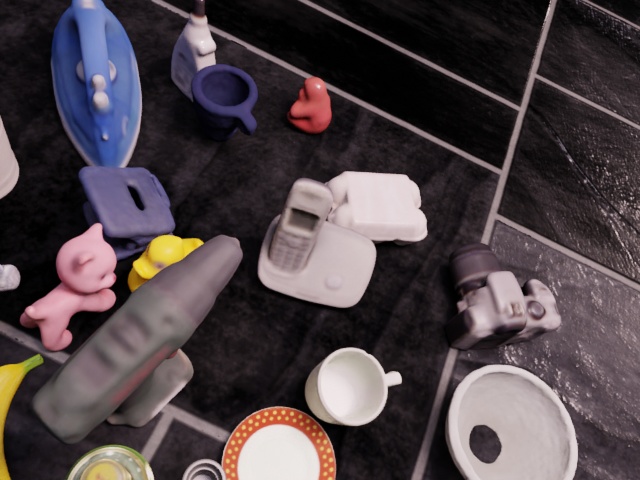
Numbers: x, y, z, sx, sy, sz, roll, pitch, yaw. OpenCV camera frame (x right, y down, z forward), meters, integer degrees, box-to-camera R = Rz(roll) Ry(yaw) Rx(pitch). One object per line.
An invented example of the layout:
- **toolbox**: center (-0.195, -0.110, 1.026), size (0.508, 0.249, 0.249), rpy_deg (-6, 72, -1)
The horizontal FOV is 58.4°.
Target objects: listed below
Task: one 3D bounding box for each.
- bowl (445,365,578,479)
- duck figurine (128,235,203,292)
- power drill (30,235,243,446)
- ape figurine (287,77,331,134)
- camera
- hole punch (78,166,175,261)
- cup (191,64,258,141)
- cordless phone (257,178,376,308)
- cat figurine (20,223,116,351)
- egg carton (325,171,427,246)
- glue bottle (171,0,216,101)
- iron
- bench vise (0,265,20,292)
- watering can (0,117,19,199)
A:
- **bowl**: center (0.220, 0.243, 0.700), size (0.168, 0.074, 0.167), rpy_deg (7, 60, -12)
- **duck figurine**: center (-0.184, 0.024, 0.698), size (0.105, 0.086, 0.077), rpy_deg (-32, 74, -29)
- **power drill**: center (-0.174, 0.111, 0.580), size (0.075, 0.208, 0.230), rpy_deg (39, 58, 8)
- **ape figurine**: center (-0.013, -0.213, 0.878), size (0.078, 0.092, 0.076), rpy_deg (-30, 73, -28)
- **camera**: center (0.244, 0.070, 0.789), size (0.143, 0.100, 0.136), rpy_deg (-3, 62, -18)
- **hole punch**: center (-0.239, -0.044, 0.717), size (0.101, 0.091, 0.108), rpy_deg (-22, 69, -26)
- **cup**: center (-0.132, -0.179, 0.822), size (0.092, 0.095, 0.117), rpy_deg (-31, 74, -28)
- **cordless phone**: center (0.006, 0.003, 0.707), size (0.148, 0.185, 0.094), rpy_deg (14, 58, -8)
- **cat figurine**: center (-0.275, 0.047, 0.639), size (0.067, 0.117, 0.128), rpy_deg (37, 58, 6)
- **egg carton**: center (0.078, -0.043, 0.823), size (0.150, 0.069, 0.107), rpy_deg (0, 61, -16)
- **glue bottle**: center (-0.176, -0.273, 0.816), size (0.037, 0.173, 0.078), rpy_deg (-37, 76, -30)
- **iron**: center (-0.298, -0.220, 0.769), size (0.119, 0.141, 0.258), rpy_deg (-8, 64, -20)
- **bench vise**: center (-0.417, 0.022, 0.551), size (0.208, 0.219, 0.121), rpy_deg (-20, 68, -25)
- **watering can**: center (-0.411, -0.124, 0.650), size (0.172, 0.194, 0.101), rpy_deg (41, 59, 9)
